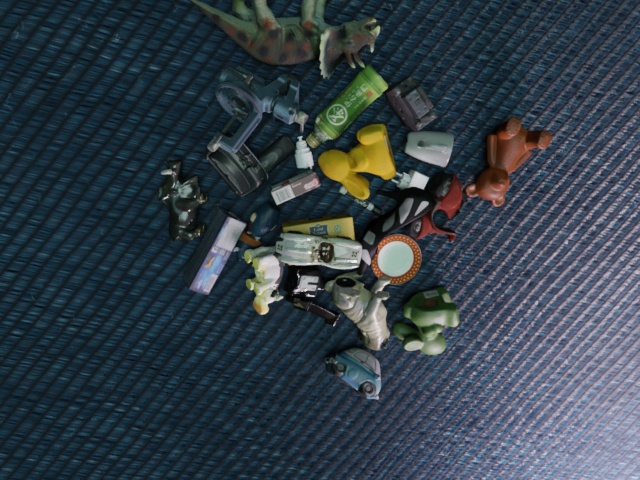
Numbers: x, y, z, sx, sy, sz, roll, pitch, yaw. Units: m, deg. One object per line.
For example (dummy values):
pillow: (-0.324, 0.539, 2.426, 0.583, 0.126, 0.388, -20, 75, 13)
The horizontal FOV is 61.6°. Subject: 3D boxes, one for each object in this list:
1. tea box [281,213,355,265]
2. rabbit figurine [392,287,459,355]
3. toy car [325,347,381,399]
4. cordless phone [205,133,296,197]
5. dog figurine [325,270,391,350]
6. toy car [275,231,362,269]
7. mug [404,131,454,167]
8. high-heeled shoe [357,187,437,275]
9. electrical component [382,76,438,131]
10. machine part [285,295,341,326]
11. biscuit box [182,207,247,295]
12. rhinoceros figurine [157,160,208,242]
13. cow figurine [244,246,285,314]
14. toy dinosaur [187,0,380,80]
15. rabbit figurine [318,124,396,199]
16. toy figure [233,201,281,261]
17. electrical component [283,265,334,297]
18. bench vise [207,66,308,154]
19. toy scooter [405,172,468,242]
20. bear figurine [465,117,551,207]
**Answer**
tea box: (-0.003, -0.004, 1.299, 0.170, 0.068, 0.098, -10, 104, -3)
rabbit figurine: (0.274, 0.229, 1.360, 0.159, 0.121, 0.170, -15, 119, -9)
toy car: (0.097, 0.329, 1.376, 0.161, 0.109, 0.103, 38, 73, -1)
cordless phone: (-0.157, -0.203, 1.242, 0.184, 0.089, 0.146, -42, 103, -8)
dog figurine: (0.094, 0.187, 1.342, 0.173, 0.121, 0.190, 13, 118, 16)
toy car: (-0.002, 0.024, 1.240, 0.202, 0.056, 0.073, 6, 104, -9)
mug: (0.253, -0.218, 1.265, 0.107, 0.109, 0.080, 11, 106, 4)
high-heeled shoe: (0.178, -0.014, 1.285, 0.145, 0.086, 0.248, 17, 110, 8)
electrical component: (0.205, -0.309, 1.221, 0.058, 0.134, 0.114, -38, 102, 2)
machine part: (-0.018, 0.171, 1.339, 0.139, 0.084, 0.039, 29, 73, -20)
biscuit box: (-0.252, 0.028, 1.271, 0.059, 0.063, 0.202, 24, 100, -40)
rhinoceros figurine: (-0.319, -0.090, 1.246, 0.112, 0.073, 0.190, 0, 104, 4)
cow figurine: (-0.125, 0.094, 1.297, 0.098, 0.068, 0.167, -19, 122, -32)
toy dinosaur: (-0.079, -0.446, 1.172, 0.405, 0.131, 0.192, -3, 103, 1)
rabbit figurine: (0.085, -0.183, 1.262, 0.173, 0.122, 0.162, -12, 113, 10)
toy figure: (-0.152, -0.019, 1.285, 0.064, 0.058, 0.154, 35, 101, -7)
electrical component: (-0.026, 0.099, 1.325, 0.119, 0.048, 0.074, 2, 107, -36)
bench vise: (-0.152, -0.272, 1.176, 0.223, 0.129, 0.240, 35, 67, -5)
toy scooter: (0.303, -0.067, 1.317, 0.135, 0.075, 0.184, 31, 96, -19)
bear figurine: (0.439, -0.179, 1.282, 0.120, 0.132, 0.195, 23, 93, -8)
